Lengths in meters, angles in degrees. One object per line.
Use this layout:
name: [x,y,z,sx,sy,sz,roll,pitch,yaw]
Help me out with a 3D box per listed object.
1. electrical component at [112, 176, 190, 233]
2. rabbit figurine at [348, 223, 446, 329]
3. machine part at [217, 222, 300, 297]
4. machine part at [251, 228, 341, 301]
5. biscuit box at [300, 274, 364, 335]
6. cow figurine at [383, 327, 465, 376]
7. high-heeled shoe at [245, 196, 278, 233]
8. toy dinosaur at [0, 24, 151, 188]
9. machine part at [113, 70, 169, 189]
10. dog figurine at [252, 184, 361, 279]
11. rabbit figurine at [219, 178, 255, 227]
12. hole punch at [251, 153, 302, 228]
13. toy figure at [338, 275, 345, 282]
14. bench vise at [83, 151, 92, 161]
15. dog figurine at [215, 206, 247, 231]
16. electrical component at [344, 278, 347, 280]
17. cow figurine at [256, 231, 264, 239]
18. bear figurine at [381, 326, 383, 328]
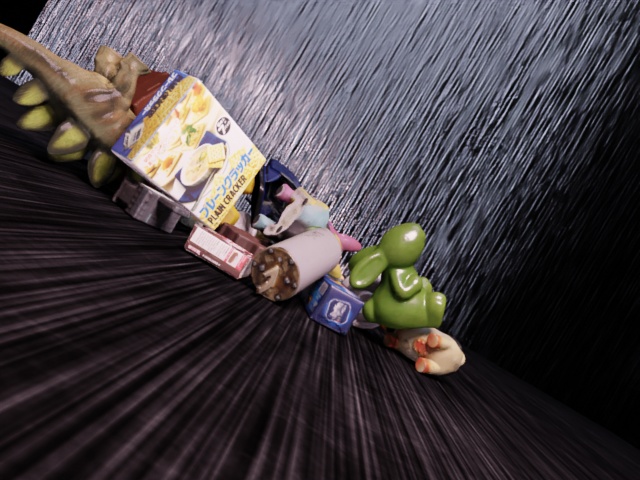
electrical component: [-0.239,-0.045,0.781,0.119,0.047,0.074,31,1,35]
rabbit figurine: [0.127,0.052,0.909,0.159,0.170,0.121,-1,16,1]
machine part: [-0.101,0.031,0.918,0.179,0.056,0.179,30,1,-1]
machine part: [-0.030,0.031,0.794,0.079,0.079,0.243,30,20,15]
biscuit box: [0.014,0.095,0.870,0.063,0.059,0.203,30,0,-8]
cow figurine: [0.183,0.181,0.973,0.127,0.085,0.195,23,1,-30]
high-heeled shoe: [-0.093,-0.046,1.253,0.145,0.086,0.248,44,10,11]
toy dinosaur: [-0.343,-0.198,0.824,0.105,0.198,0.470,16,-22,50]
machine part: [-0.332,-0.207,1.027,0.087,0.201,0.201,18,-48,15]
dog figurine: [-0.002,-0.003,1.005,0.219,0.108,0.192,35,-5,-32]
rabbit figurine: [-0.218,-0.095,1.090,0.162,0.121,0.173,15,4,-1]
hole punch: [-0.092,-0.091,1.080,0.092,0.142,0.116,2,43,-14]
toy figure: [0.007,0.079,1.167,0.154,0.064,0.057,46,1,19]
bench vise: [-0.426,-0.194,1.148,0.240,0.128,0.224,21,6,-46]
dog figurine: [-0.270,-0.082,1.186,0.172,0.121,0.191,-12,49,-37]
electrical component: [0.071,0.117,1.085,0.078,0.045,0.102,25,34,21]
cow figurine: [-0.154,-0.007,1.349,0.098,0.068,0.168,38,-2,-42]
bear figurine: [0.131,0.128,1.153,0.196,0.120,0.132,30,-2,18]
